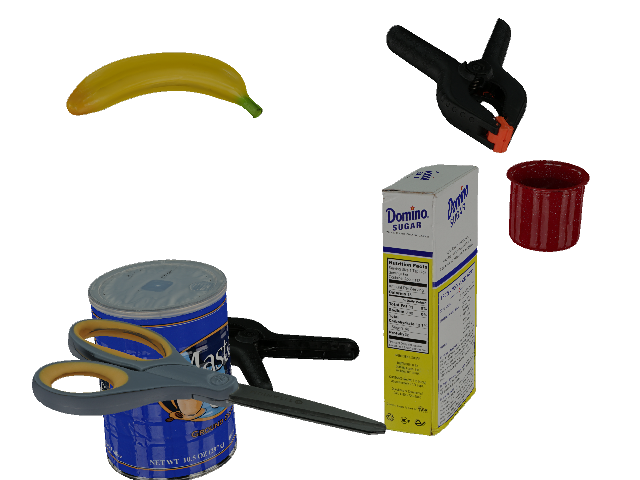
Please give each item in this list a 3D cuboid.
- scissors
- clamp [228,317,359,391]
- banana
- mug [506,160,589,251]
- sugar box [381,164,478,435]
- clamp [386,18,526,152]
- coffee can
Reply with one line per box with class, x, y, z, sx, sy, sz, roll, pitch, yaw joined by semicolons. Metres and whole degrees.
scissors;-0.073;0.087;0.586;0.202;0.016;0.096;19;29;30
clamp;-0.083;0.127;1.228;0.210;0.036;0.164;13;21;29
banana;-0.151;-0.151;1.026;0.197;0.070;0.037;-4;-40;-28
mug;0.269;-0.043;1.241;0.093;0.081;0.117;21;34;39
sugar box;0.078;0.040;0.758;0.048;0.176;0.093;4;16;26
clamp;0.125;-0.145;0.955;0.120;0.039;0.171;-4;44;-2
coffee can;-0.119;0.097;0.815;0.103;0.140;0.103;-2;19;0
